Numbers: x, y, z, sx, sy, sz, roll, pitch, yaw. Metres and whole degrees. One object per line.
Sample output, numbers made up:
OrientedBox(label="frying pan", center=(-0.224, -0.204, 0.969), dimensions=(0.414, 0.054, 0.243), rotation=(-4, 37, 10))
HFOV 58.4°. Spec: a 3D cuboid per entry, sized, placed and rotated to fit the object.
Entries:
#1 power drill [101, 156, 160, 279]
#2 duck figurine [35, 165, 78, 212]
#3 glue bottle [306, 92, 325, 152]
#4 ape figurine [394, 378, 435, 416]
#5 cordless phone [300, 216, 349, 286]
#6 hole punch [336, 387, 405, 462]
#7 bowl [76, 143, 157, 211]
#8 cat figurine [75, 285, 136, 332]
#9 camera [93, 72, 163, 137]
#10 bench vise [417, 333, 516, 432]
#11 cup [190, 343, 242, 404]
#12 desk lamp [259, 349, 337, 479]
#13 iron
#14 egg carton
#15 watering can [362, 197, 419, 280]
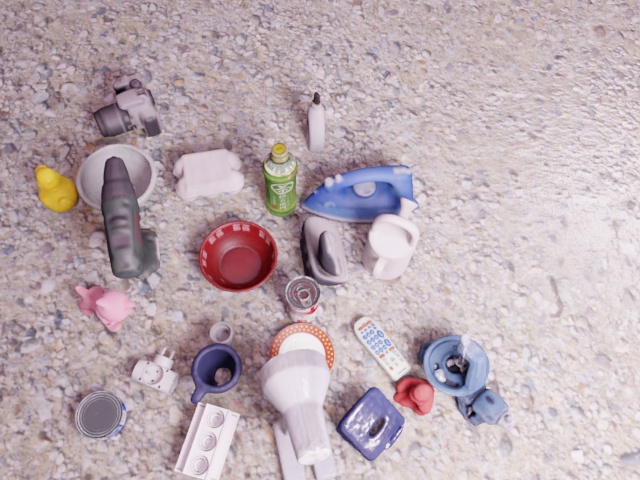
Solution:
OrientedBox(label="power drill", center=(-0.374, -0.019, 1.123), dimensions=(0.075, 0.208, 0.229), rotation=(-11, 66, -8))
OrientedBox(label="duck figurine", center=(-0.570, -0.116, 1.223), dimensions=(0.078, 0.086, 0.104), rotation=(-35, 72, -17))
OrientedBox(label="glue bottle", center=(-0.010, -0.274, 1.282), dimensions=(0.037, 0.173, 0.078), rotation=(-10, 66, -8))
OrientedBox(label="ape figurine", center=(0.185, 0.291, 1.079), dimensions=(0.076, 0.092, 0.077), rotation=(-21, 68, -12))
OrientedBox(label="cordless phone", center=(0.011, 0.004, 1.148), dimensions=(0.094, 0.185, 0.147), rotation=(-12, 66, -8))
OrientedBox(label="hole punch", center=(0.098, 0.338, 1.052), dimensions=(0.101, 0.091, 0.109), rotation=(39, 69, 14))
OrientedBox(label="bowl", center=(-0.431, -0.120, 1.240), dimensions=(0.167, 0.075, 0.167), rotation=(1, 65, -3))
OrientedBox(label="cat figurine", center=(-0.415, 0.123, 1.105), dimensions=(0.127, 0.118, 0.067), rotation=(27, 67, 9))
OrientedBox(label="camera", center=(-0.448, -0.303, 1.309), dimensions=(0.137, 0.101, 0.143), rotation=(-23, 69, -13))
OrientedBox(label="bench vise", center=(0.283, 0.242, 1.037), dimensions=(0.207, 0.220, 0.122), rotation=(30, 67, 11))
OrientedBox(label="cup", center=(-0.196, 0.259, 1.068), dimensions=(0.091, 0.095, 0.118), rotation=(30, 67, 10))
OrientedBox(label="desk lamp", center=(-0.028, 0.310, 0.990), dimensions=(0.118, 0.213, 0.203), rotation=(-12, 66, -8))
OrientedBox(label="iron", center=(0.088, -0.113, 1.231), dimensions=(0.258, 0.141, 0.118), rotation=(-6, 66, -6))
OrientedBox(label="egg carton", center=(-0.246, -0.142, 1.264), dimensions=(0.150, 0.069, 0.107), rotation=(-11, 66, -8))
OrientedBox(label="watering can", center=(0.145, -0.007, 1.157), dimensions=(0.101, 0.194, 0.173), rotation=(4, 65, -1))
